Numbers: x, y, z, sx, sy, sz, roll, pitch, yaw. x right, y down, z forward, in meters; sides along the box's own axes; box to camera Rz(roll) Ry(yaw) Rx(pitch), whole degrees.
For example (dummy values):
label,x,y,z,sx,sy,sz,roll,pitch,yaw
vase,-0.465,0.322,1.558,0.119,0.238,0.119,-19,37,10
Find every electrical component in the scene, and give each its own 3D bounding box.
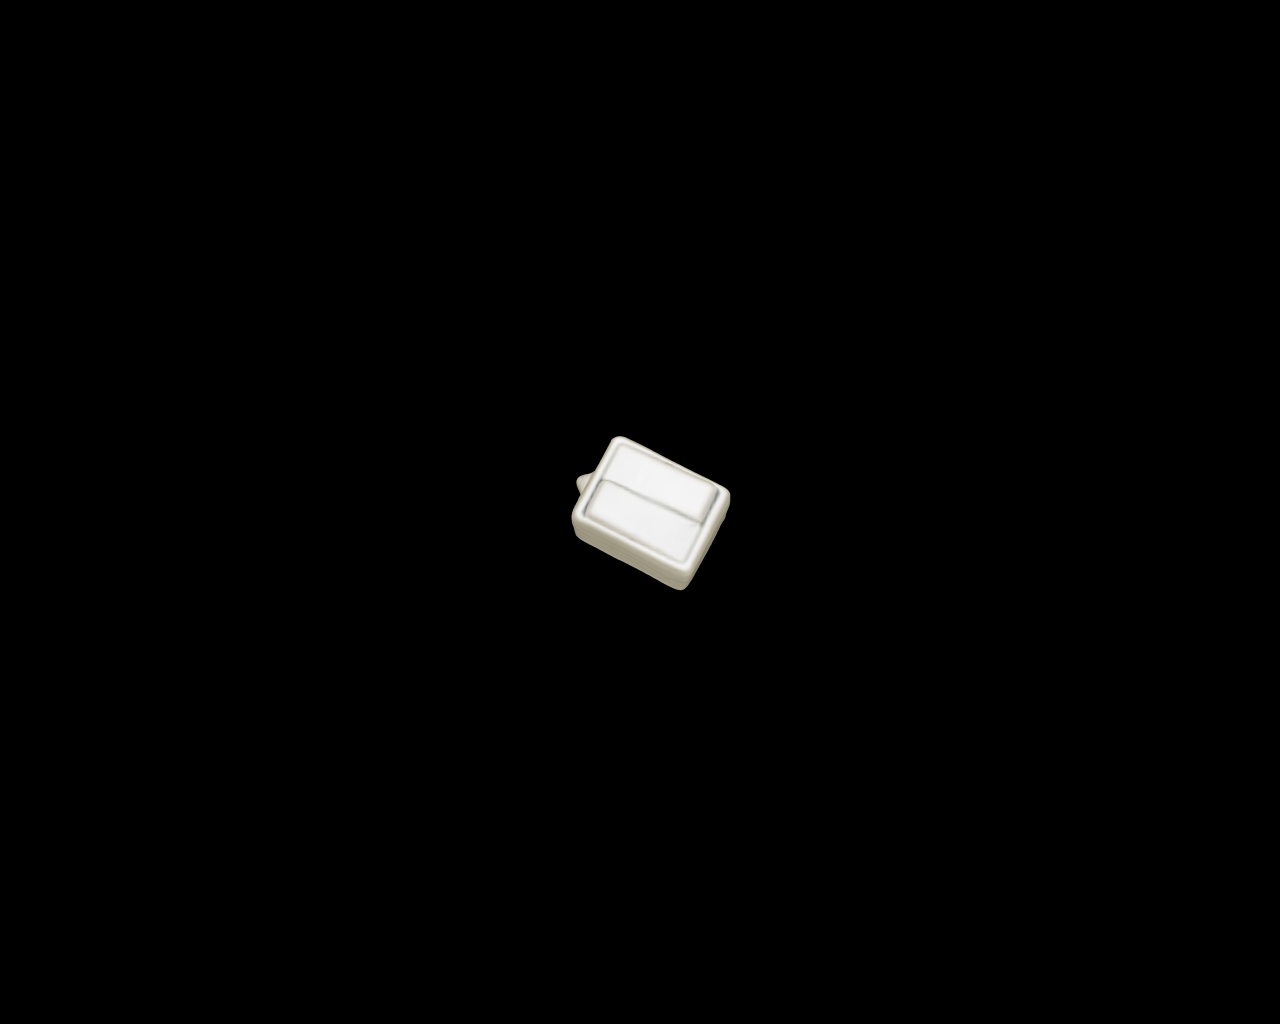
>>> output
label,x,y,z,sx,sy,sz,roll,pitch,yaw
electrical component,0.001,-0.003,0.650,0.096,0.062,0.061,27,-14,7
